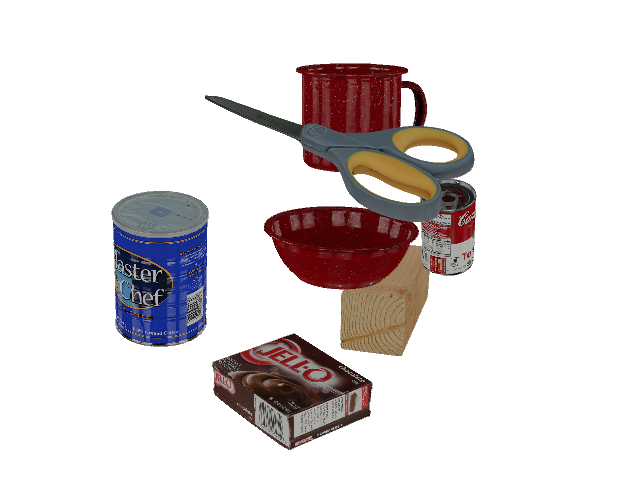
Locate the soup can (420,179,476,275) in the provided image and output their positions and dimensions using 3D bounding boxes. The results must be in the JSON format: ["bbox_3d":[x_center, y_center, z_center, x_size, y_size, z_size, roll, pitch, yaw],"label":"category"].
[{"bbox_3d":[0.157,-0.015,1.319,0.068,0.102,0.068,-3,36,2],"label":"soup can"}]

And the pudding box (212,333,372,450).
[{"bbox_3d":[-0.025,0.126,0.909,0.089,0.039,0.114,-18,31,-35],"label":"pudding box"}]

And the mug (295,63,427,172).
[{"bbox_3d":[0.037,-0.104,0.896,0.117,0.081,0.093,-7,16,-26],"label":"mug"}]

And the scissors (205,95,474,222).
[{"bbox_3d":[0.017,-0.071,0.703,0.096,0.016,0.202,-27,44,-27],"label":"scissors"}]

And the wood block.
[{"bbox_3d":[0.097,0.081,1.553,0.091,0.090,0.206,6,21,14],"label":"wood block"}]

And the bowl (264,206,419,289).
[{"bbox_3d":[0.021,0.011,1.114,0.162,0.055,0.162,1,17,-1],"label":"bowl"}]

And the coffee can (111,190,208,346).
[{"bbox_3d":[-0.174,0.030,1.167,0.103,0.140,0.103,3,27,-2],"label":"coffee can"}]
